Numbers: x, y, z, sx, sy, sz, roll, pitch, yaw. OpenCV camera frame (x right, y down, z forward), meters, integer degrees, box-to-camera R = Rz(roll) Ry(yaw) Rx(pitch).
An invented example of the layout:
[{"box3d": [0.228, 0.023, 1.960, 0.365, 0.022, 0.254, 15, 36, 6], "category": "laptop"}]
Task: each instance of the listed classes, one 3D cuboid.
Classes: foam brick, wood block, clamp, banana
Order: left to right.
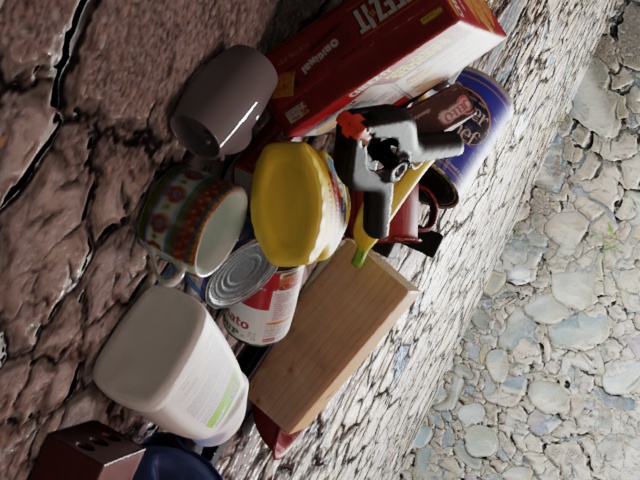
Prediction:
[{"box3d": [-0.183, 0.179, 0.835, 0.051, 0.053, 0.078, -65, 166, 6], "category": "foam brick"}, {"box3d": [-0.111, 0.171, 1.089, 0.210, 0.036, 0.164, -66, 160, 6], "category": "clamp"}, {"box3d": [0.009, 0.107, 1.190, 0.206, 0.090, 0.090, -51, 167, 6], "category": "wood block"}, {"box3d": [0.065, -0.074, 0.903, 0.120, 0.039, 0.171, -49, 154, -6], "category": "clamp"}, {"box3d": [0.084, -0.062, 1.136, 0.197, 0.037, 0.070, -53, 173, -24], "category": "banana"}]

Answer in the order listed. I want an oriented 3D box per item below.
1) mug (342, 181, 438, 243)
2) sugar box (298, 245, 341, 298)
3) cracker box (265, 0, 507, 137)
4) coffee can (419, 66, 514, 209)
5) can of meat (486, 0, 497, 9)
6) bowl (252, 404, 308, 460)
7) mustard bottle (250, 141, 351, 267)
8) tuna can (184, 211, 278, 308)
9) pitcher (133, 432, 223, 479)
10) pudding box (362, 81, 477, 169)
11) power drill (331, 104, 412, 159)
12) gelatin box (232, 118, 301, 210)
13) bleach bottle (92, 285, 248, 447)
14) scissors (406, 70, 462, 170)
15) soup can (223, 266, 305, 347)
[{"box3d": [0.082, -0.039, 1.216, 0.093, 0.117, 0.081, 174, -81, -71], "category": "mug"}, {"box3d": [0.017, 0.082, 1.350, 0.093, 0.048, 0.176, -58, 165, -18], "category": "sugar box"}, {"box3d": [0.056, -0.160, 0.902, 0.164, 0.072, 0.213, -32, 175, 20], "category": "cracker box"}, {"box3d": [0.153, -0.122, 1.266, 0.140, 0.103, 0.103, -57, 164, -20], "category": "coffee can"}, {"box3d": [0.134, -0.267, 1.081, 0.057, 0.084, 0.102, -68, 164, 15], "category": "can of meat"}, {"box3d": [-0.038, 0.190, 1.328, 0.162, 0.055, 0.162, -55, 163, -27], "category": "bowl"}, {"box3d": [-0.010, -0.029, 0.898, 0.191, 0.058, 0.096, -7, 93, -80], "category": "mustard bottle"}, {"box3d": [-0.073, 0.018, 0.909, 0.086, 0.034, 0.086, -33, 152, -20], "category": "tuna can"}, {"box3d": [-0.155, 0.305, 0.989, 0.149, 0.145, 0.243, -36, 156, -28], "category": "pitcher"}, {"box3d": [0.082, -0.100, 1.002, 0.113, 0.039, 0.090, -28, 178, -10], "category": "pudding box"}, {"box3d": [0.074, -0.161, 1.111, 0.184, 0.057, 0.188, -26, 141, -61], "category": "power drill"}, {"box3d": [-0.046, -0.055, 0.939, 0.073, 0.030, 0.089, -52, 162, -36], "category": "gelatin box"}, {"box3d": [-0.113, 0.132, 0.927, 0.102, 0.068, 0.251, -59, 160, -19], "category": "bleach bottle"}, {"box3d": [0.122, -0.164, 1.116, 0.201, 0.016, 0.096, -64, 149, -27], "category": "scissors"}, {"box3d": [-0.053, 0.043, 1.009, 0.068, 0.068, 0.102, -47, 159, -46], "category": "soup can"}]
